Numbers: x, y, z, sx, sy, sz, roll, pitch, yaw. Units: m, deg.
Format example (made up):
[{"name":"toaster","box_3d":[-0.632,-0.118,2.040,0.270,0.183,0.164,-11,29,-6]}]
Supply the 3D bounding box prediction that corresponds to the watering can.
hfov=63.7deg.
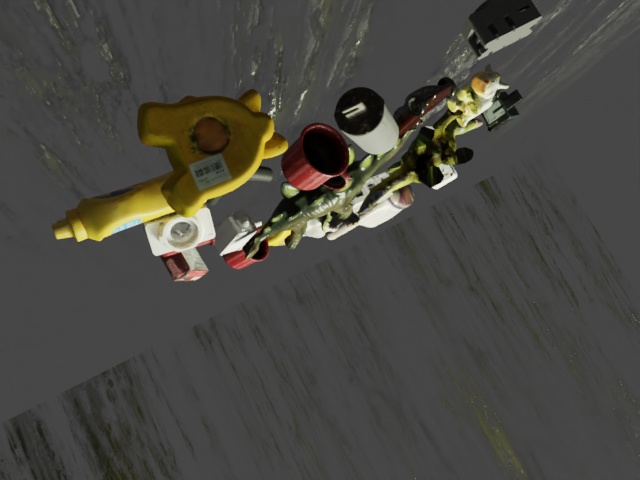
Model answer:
[{"name":"watering can","box_3d":[0.169,-0.095,1.624,0.221,0.352,0.104,-33,-90,34]}]

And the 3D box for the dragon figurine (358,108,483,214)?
[{"name":"dragon figurine","box_3d":[0.228,-0.185,1.219,0.122,0.412,0.242,56,-7,-3]}]

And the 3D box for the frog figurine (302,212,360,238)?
[{"name":"frog figurine","box_3d":[0.004,-0.067,1.336,0.159,0.139,0.121,-1,-59,55]}]
